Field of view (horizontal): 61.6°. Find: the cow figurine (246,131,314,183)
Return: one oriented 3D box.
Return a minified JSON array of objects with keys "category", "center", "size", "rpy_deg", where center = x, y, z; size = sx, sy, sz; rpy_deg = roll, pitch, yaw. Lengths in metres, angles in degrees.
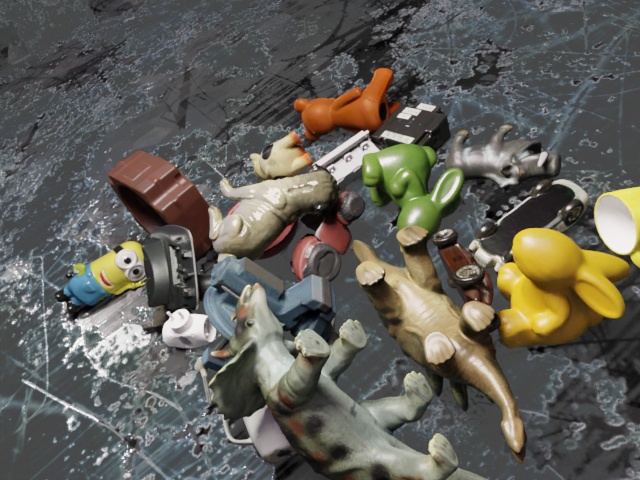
[{"category":"cow figurine","center":[-0.082,-0.151,1.061],"size":[0.127,0.085,0.195],"rpy_deg":[-29,10,2]}]

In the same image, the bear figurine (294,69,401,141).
[{"category":"bear figurine","center":[0.056,-0.274,1.130],"size":[0.196,0.120,0.132],"rpy_deg":[6,49,35]}]

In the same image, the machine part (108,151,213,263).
[{"category":"machine part","center":[-0.291,-0.062,1.021],"size":[0.201,0.201,0.087],"rpy_deg":[24,58,38]}]

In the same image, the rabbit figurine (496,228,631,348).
[{"category":"rabbit figurine","center":[0.293,0.057,0.673],"size":[0.163,0.173,0.122],"rpy_deg":[6,48,34]}]

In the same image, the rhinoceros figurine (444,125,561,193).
[{"category":"rhinoceros figurine","center":[0.307,-0.134,0.914],"size":[0.191,0.073,0.112],"rpy_deg":[4,50,28]}]

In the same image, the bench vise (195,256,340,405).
[{"category":"bench vise","center":[-0.093,0.132,0.799],"size":[0.240,0.223,0.129],"rpy_deg":[-46,34,22]}]

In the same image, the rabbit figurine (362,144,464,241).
[{"category":"rabbit figurine","center":[0.164,-0.068,0.913],"size":[0.159,0.121,0.170],"rpy_deg":[-14,63,2]}]

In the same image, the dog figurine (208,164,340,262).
[{"category":"dog figurine","center":[-0.068,-0.034,0.864],"size":[0.191,0.121,0.172],"rpy_deg":[-7,62,21]}]

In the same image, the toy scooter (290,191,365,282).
[{"category":"toy scooter","center":[-0.002,-0.003,0.926],"size":[0.135,0.075,0.184],"rpy_deg":[2,60,56]}]

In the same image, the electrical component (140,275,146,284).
[{"category":"electrical component","center":[-0.292,0.068,1.016],"size":[0.078,0.045,0.102],"rpy_deg":[-21,38,-38]}]

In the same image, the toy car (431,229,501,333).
[{"category":"toy car","center":[0.201,0.050,0.733],"size":[0.053,0.089,0.202],"rpy_deg":[-19,18,6]}]

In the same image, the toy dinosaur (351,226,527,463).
[{"category":"toy dinosaur","center":[0.122,0.090,0.696],"size":[0.105,0.198,0.472],"rpy_deg":[-27,38,-3]}]

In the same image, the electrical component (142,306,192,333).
[{"category":"electrical component","center":[-0.273,0.131,0.960],"size":[0.094,0.021,0.063],"rpy_deg":[-19,44,5]}]

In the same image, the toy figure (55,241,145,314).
[{"category":"toy figure","center":[-0.419,0.067,1.045],"size":[0.180,0.082,0.089],"rpy_deg":[-31,47,-2]}]

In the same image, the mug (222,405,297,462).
[{"category":"mug","center":[-0.076,0.243,0.727],"size":[0.110,0.080,0.107],"rpy_deg":[-19,52,-6]}]

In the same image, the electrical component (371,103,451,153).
[{"category":"electrical component","center":[0.186,-0.210,1.051],"size":[0.115,0.058,0.134],"rpy_deg":[29,65,38]}]

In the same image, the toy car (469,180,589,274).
[{"category":"toy car","center":[0.319,-0.022,0.818],"size":[0.202,0.056,0.074],"rpy_deg":[-36,51,-9]}]

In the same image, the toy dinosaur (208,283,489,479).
[{"category":"toy dinosaur","center":[0.025,0.218,0.635],"size":[0.192,0.405,0.131],"rpy_deg":[-49,-6,31]}]

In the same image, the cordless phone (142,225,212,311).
[{"category":"cordless phone","center":[-0.197,0.047,0.910],"size":[0.184,0.146,0.089],"rpy_deg":[-2,12,1]}]
